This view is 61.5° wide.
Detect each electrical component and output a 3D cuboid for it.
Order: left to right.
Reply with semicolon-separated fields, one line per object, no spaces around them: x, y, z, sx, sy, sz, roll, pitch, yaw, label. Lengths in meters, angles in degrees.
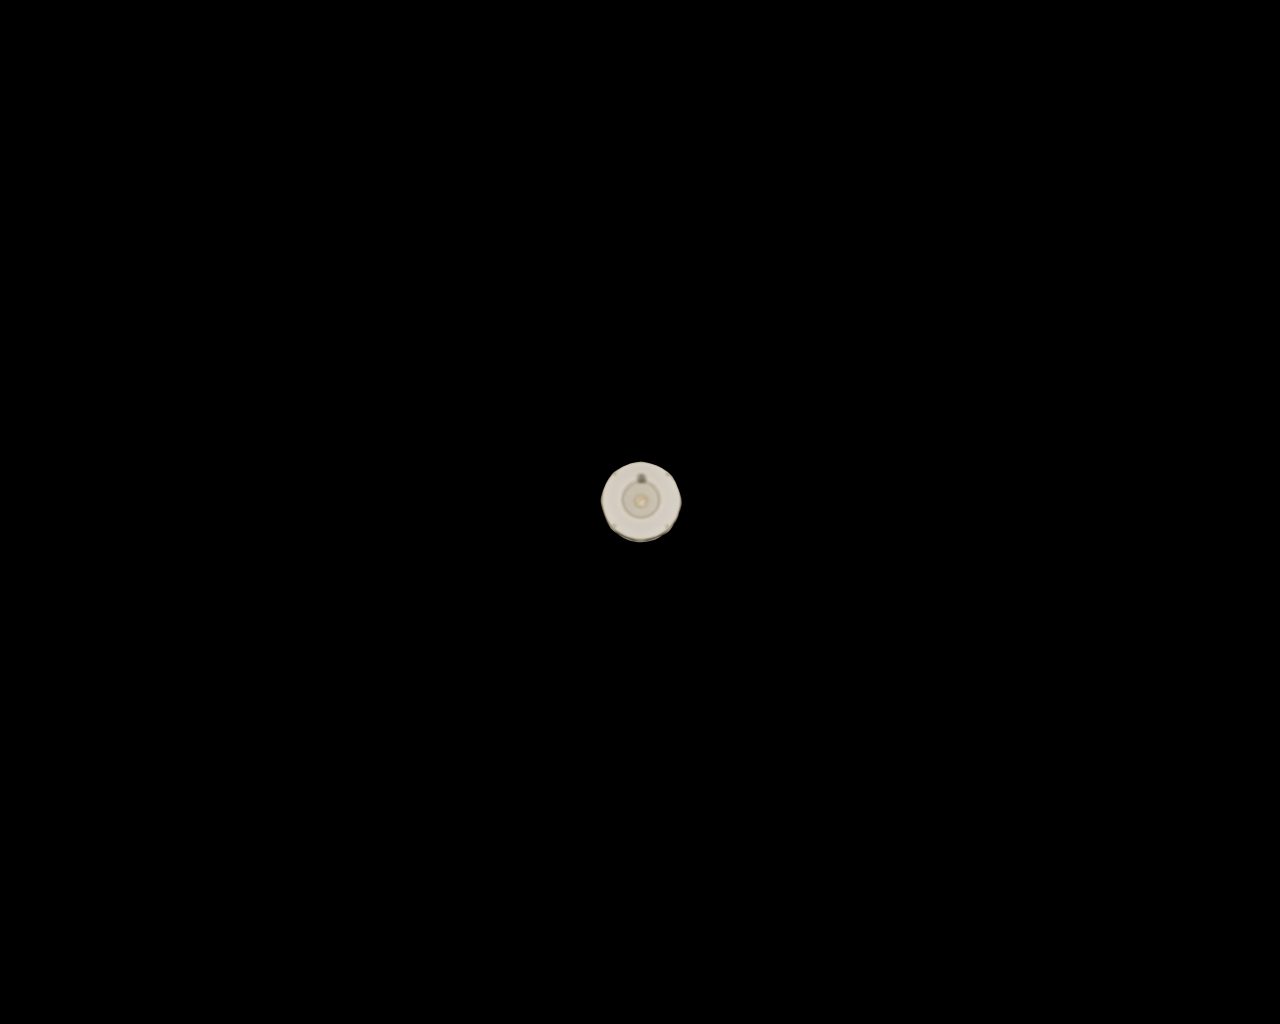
0.001;-0.003;0.650;0.048;0.048;0.062;0;-9;0;electrical component
